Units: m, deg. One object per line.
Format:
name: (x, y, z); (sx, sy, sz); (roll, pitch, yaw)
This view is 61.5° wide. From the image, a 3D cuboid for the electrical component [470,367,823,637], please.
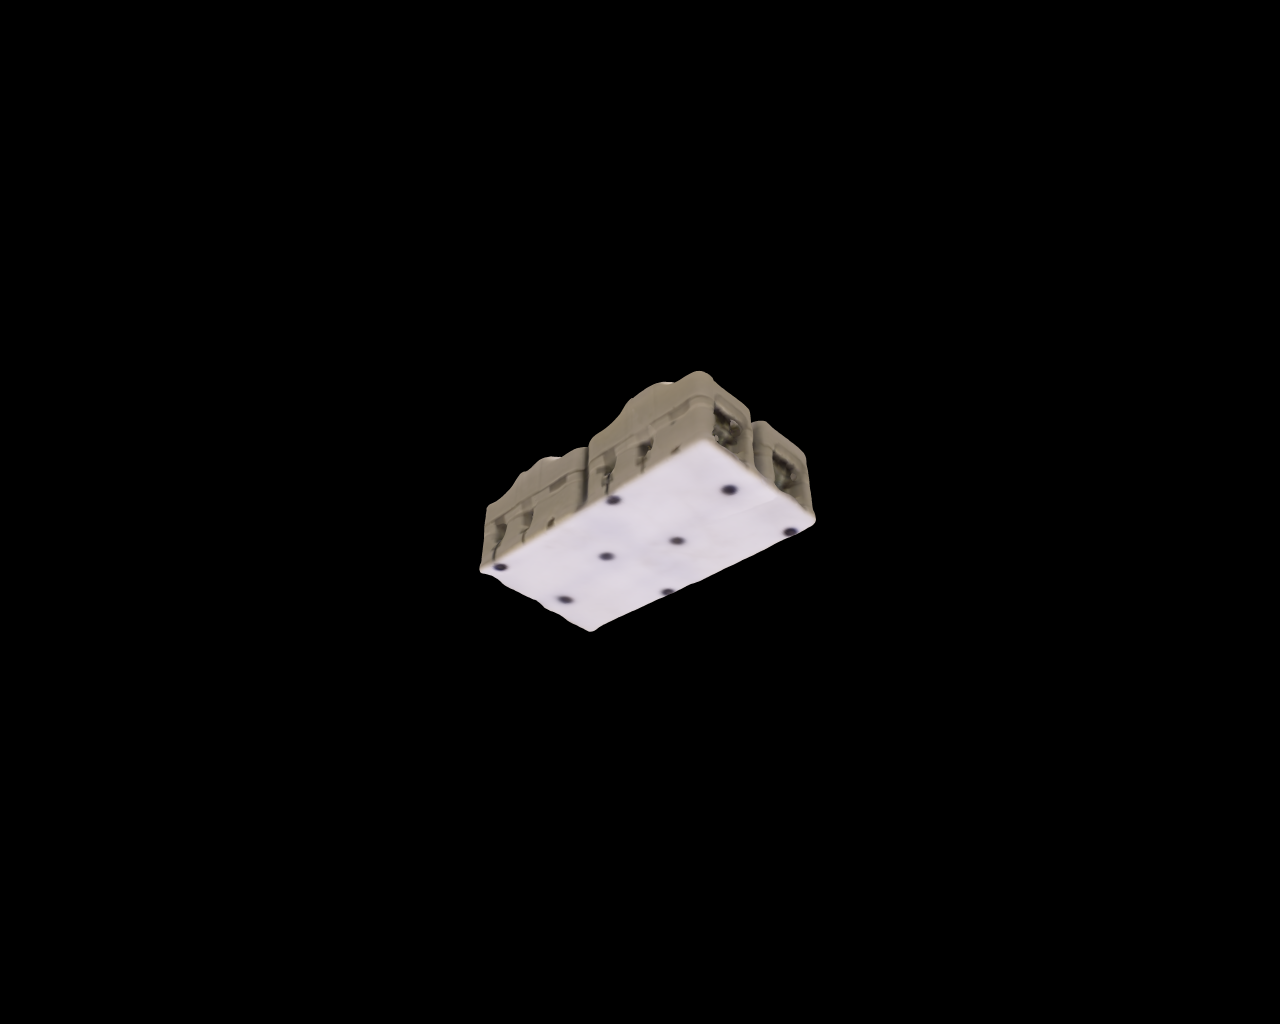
electrical component: (0.001, -0.003, 0.650); (0.186, 0.060, 0.105); (-29, -46, 33)
